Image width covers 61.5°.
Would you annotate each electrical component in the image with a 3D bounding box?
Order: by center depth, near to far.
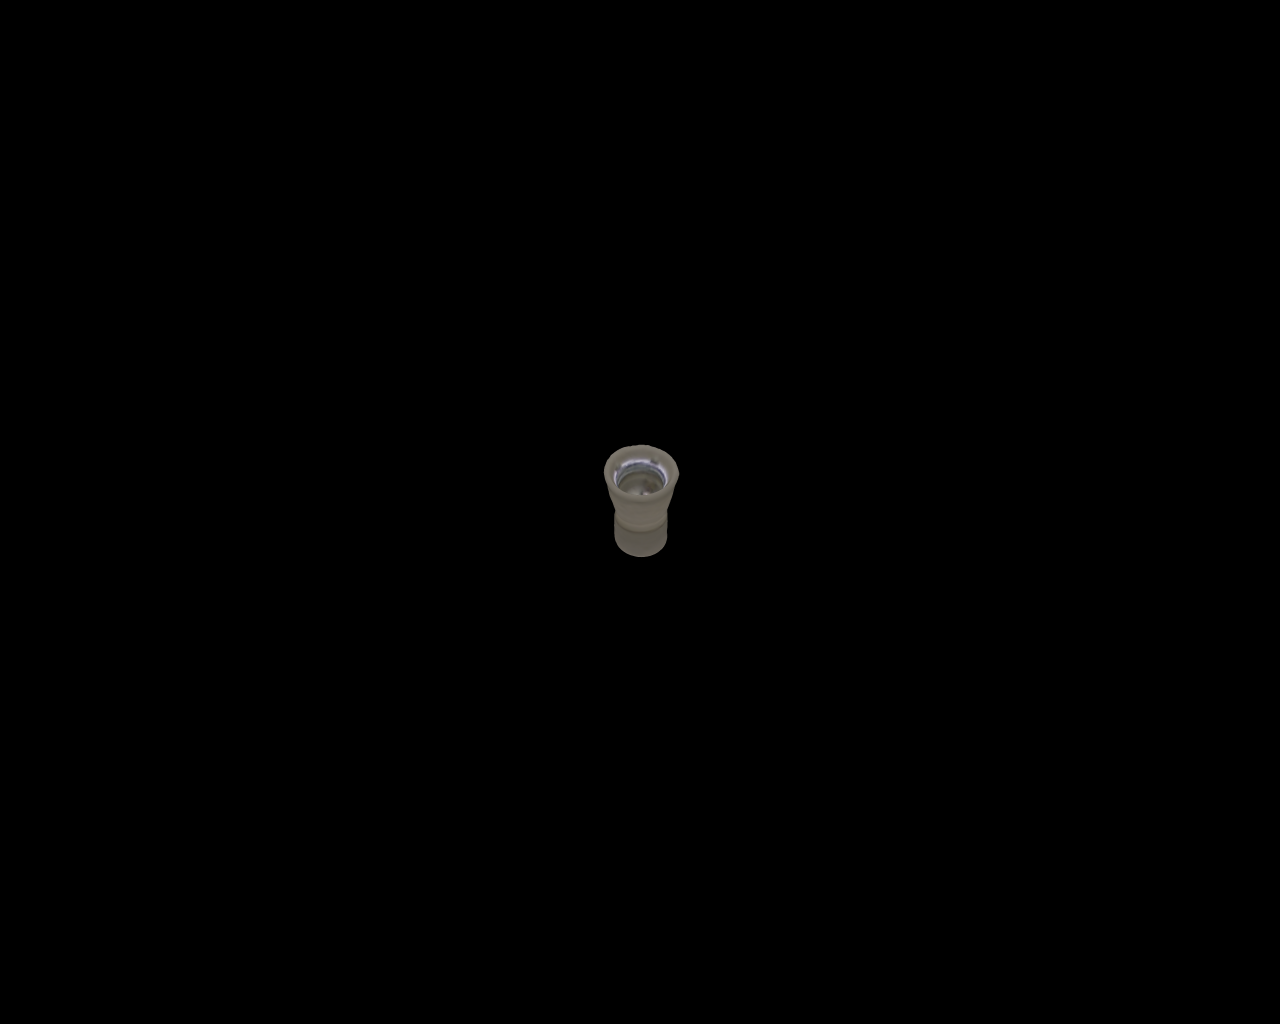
[{"bbox_3d":[0.001,-0.003,0.650,0.044,0.044,0.065,0,-44,0],"label":"electrical component"}]
